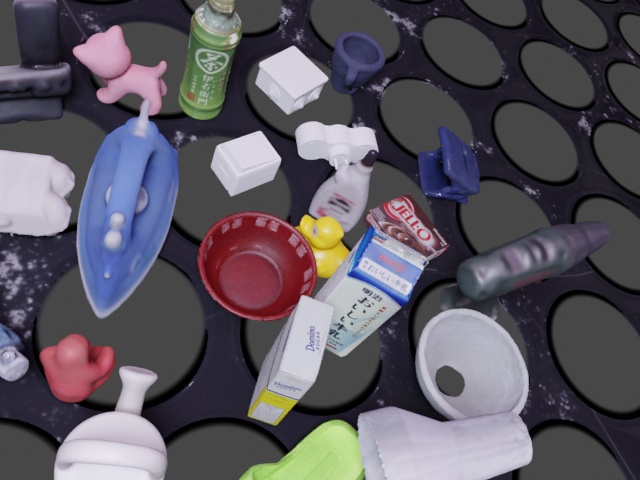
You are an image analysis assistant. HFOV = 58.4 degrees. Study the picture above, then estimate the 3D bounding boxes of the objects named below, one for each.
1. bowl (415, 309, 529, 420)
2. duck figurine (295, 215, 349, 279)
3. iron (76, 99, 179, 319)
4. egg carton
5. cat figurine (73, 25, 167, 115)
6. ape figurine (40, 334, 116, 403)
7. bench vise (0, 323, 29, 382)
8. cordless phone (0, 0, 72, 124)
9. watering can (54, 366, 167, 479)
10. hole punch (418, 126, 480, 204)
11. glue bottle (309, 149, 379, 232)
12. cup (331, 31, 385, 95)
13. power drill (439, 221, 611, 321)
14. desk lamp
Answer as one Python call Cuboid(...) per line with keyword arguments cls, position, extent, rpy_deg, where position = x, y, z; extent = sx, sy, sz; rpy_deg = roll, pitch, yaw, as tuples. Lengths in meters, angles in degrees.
Cuboid(cls="bowl", position=(0.197, 0.184, 0.793), extent=(0.168, 0.074, 0.167), rpy_deg=(10, 58, -16))
Cuboid(cls="duck figurine", position=(0.008, 0.003, 0.818), extent=(0.104, 0.086, 0.077), rpy_deg=(32, 55, -1))
Cuboid(cls="iron", position=(-0.241, -0.045, 0.713), extent=(0.119, 0.141, 0.258), rpy_deg=(11, 58, -15))
Cuboid(cls="egg carton", position=(-0.385, -0.056, 0.706), extent=(0.151, 0.069, 0.107), rpy_deg=(4, 60, -20))
Cuboid(cls="cat figurine", position=(-0.286, -0.254, 0.833), extent=(0.128, 0.117, 0.067), rpy_deg=(11, 58, -16))
Cuboid(cls="ape figurine", position=(-0.268, 0.133, 0.628), extent=(0.078, 0.092, 0.076), rpy_deg=(22, 55, -8))
Cuboid(cls="bench vise", position=(-0.370, 0.047, 0.560), extent=(0.207, 0.219, 0.121), rpy_deg=(22, 55, -8))
Cuboid(cls="cordless phone", position=(-0.401, -0.242, 0.739), extent=(0.148, 0.185, 0.094), rpy_deg=(-19, 69, -29))
Cuboid(cls="watering can", position=(-0.199, 0.209, 0.547), extent=(0.101, 0.194, 0.172), rpy_deg=(-4, 63, -24))
Cuboid(cls="hole punch", position=(0.231, -0.130, 0.982), extent=(0.101, 0.091, 0.108), rpy_deg=(9, 58, -17))
Cuboid(cls="glue bottle", position=(0.044, -0.077, 0.826), extent=(0.078, 0.173, 0.037), rpy_deg=(24, 55, -7))
Cuboid(cls="cup", position=(0.054, -0.293, 1.006), extent=(0.092, 0.095, 0.118), rpy_deg=(22, 55, -8))
Cuboid(cls="power drill", position=(0.272, 0.051, 0.820), extent=(0.230, 0.208, 0.075), rpy_deg=(-14, 67, -28))
Cuboid(cls="desk lamp", position=(0.120, 0.248, 0.640), extent=(0.204, 0.213, 0.118), rpy_deg=(-3, 62, -23))
